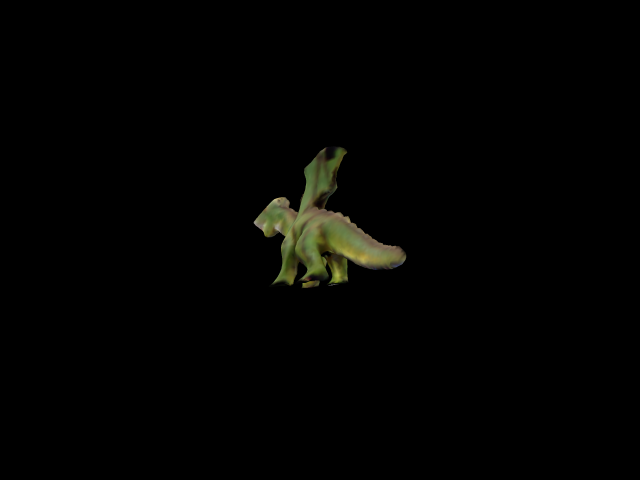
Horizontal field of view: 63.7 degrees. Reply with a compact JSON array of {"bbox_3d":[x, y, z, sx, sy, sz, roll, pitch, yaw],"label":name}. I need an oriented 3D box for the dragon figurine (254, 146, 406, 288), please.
[{"bbox_3d":[0.003,-0.043,0.850,0.122,0.246,0.406,11,-17,-34],"label":"dragon figurine"}]
